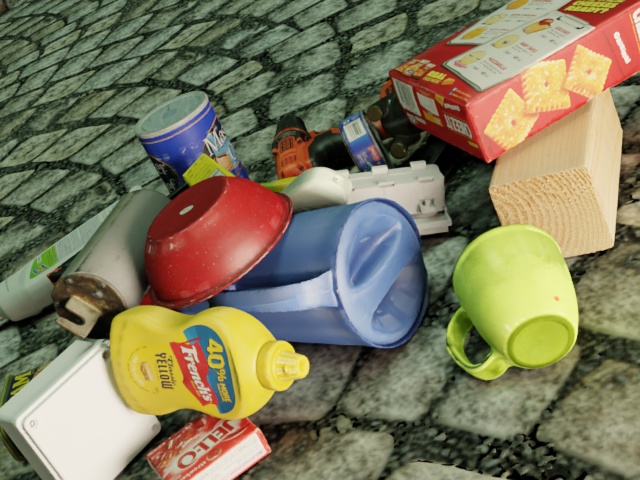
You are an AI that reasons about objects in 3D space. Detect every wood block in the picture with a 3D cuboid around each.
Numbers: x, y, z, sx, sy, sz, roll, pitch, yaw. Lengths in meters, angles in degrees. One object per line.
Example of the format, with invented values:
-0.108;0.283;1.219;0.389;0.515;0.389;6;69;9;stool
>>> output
0.230;-0.076;1.017;0.091;0.090;0.206;-13;29;26;wood block

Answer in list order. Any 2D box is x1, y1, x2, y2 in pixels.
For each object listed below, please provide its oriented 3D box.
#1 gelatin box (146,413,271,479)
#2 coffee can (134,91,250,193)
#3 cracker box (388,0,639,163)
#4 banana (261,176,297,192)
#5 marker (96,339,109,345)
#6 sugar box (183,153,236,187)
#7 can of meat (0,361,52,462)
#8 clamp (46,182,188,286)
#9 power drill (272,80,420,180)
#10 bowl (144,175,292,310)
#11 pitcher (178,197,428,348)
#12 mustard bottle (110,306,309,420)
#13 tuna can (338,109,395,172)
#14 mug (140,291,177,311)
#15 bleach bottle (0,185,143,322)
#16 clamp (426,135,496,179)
-0.097;0.182;0.916;0.089;0.030;0.073;-35;28;-16;gelatin box
-0.160;-0.104;1.364;0.103;0.140;0.103;-21;27;11;coffee can
0.198;-0.170;1.033;0.213;0.072;0.164;-30;27;-11;cracker box
0.012;-0.053;1.218;0.198;0.037;0.069;3;18;45;banana
-0.241;0.118;1.175;0.121;0.020;0.020;-38;29;-21;marker
-0.085;-0.036;1.184;0.048;0.093;0.176;-51;30;-3;sugar box
-0.273;0.165;1.080;0.084;0.057;0.102;-22;27;5;can of meat
-0.224;0.008;1.251;0.210;0.036;0.164;-30;22;1;clamp
0.027;-0.139;1.353;0.188;0.057;0.184;-25;30;10;power drill
-0.106;-0.010;0.984;0.162;0.055;0.162;-29;26;15;bowl
-0.034;0.038;1.005;0.243;0.149;0.145;-6;53;42;pitcher
-0.092;0.105;0.910;0.192;0.096;0.058;-2;12;35;mustard bottle
0.054;-0.106;1.232;0.034;0.086;0.086;-28;26;10;tuna can
-0.174;0.070;1.130;0.117;0.081;0.093;-21;27;11;mug
-0.317;0.029;1.360;0.251;0.068;0.103;-31;25;-3;bleach bottle
0.163;-0.107;1.187;0.120;0.039;0.171;-18;30;24;clamp
